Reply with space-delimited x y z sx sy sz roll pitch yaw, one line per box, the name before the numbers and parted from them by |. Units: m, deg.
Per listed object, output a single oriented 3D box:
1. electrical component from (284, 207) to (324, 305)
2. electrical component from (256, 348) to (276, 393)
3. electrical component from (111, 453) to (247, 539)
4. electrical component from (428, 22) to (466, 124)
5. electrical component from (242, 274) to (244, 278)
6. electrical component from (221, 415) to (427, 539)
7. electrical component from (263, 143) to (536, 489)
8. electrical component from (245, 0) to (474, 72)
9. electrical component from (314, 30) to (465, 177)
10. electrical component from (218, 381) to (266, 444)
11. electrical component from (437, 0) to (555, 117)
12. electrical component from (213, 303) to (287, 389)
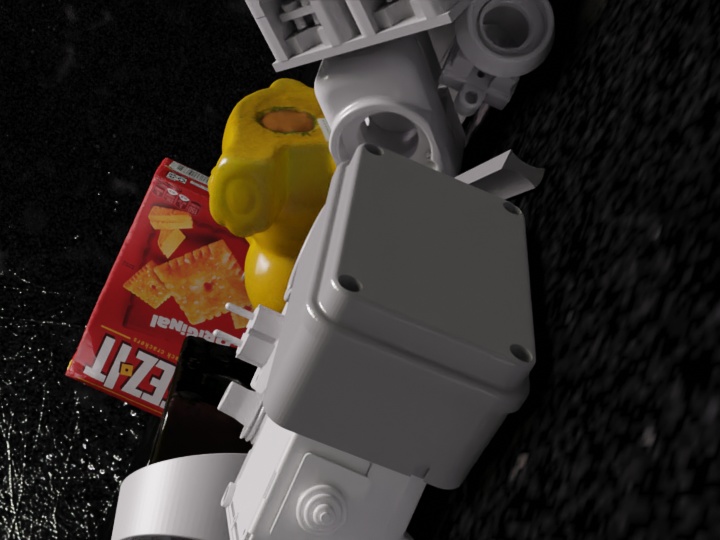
electrical component | 0.000 0.000 0.560 0.095 0.059 0.053 -48 20 61
electrical component | -0.025 0.046 0.630 0.081 0.043 0.043 -60 11 26
electrical component | -0.076 0.129 0.550 0.099 0.099 0.064 127 158 -52
electrical component | 0.053 -0.139 0.615 0.096 0.061 0.061 -59 12 35
electrical component | -0.051 -0.015 0.867 0.061 0.061 0.096 -69 10 -20
electrical component | -0.011 0.083 0.403 0.061 0.061 0.096 -66 10 -1
electrical component | 0.017 0.012 0.386 0.113 0.078 0.057 -81 15 -57
electrical component | 0.031 -0.180 0.541 0.105 0.060 0.186 -6 32 40
electrical component | 0.017 -0.078 0.560 0.054 0.095 0.059 -11 37 20
electrical component | -0.048 0.084 0.600 0.048 0.062 0.048 -61 6 11
electrical component | 0.067 -0.112 0.523 0.055 0.048 0.066 126 167 -80
electrical component | -0.055 0.046 0.691 0.065 0.077 0.047 -66 10 -7
